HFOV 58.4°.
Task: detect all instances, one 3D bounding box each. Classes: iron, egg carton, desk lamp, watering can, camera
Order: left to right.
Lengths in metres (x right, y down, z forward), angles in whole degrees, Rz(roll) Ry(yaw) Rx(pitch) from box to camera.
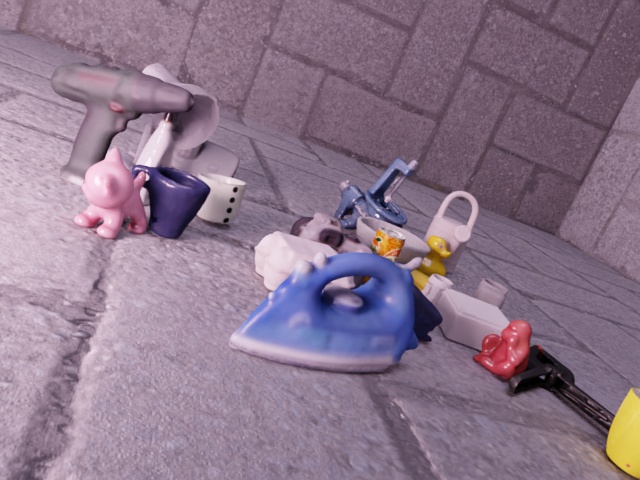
[{"bbox_3d":[-0.306,-0.218,1.095,0.202,0.213,0.118,33,17,34],"label":"desk lamp"},{"bbox_3d":[-0.024,0.042,0.876,0.151,0.069,0.107,15,16,-28],"label":"egg carton"},{"bbox_3d":[0.009,0.004,1.003,0.143,0.101,0.136,17,15,-21],"label":"camera"},{"bbox_3d":[0.023,0.072,0.694,0.259,0.141,0.118,10,19,-42],"label":"iron"},{"bbox_3d":[0.319,-0.022,1.378,0.101,0.194,0.172,15,16,-28],"label":"watering can"}]

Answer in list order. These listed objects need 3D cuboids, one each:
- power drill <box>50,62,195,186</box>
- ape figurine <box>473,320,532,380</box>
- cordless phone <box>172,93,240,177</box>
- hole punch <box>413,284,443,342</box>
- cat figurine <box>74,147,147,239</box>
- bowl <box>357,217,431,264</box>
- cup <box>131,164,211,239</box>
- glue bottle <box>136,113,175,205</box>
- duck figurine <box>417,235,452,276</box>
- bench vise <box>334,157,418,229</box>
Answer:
[{"bbox_3d":[-0.335,-0.182,0.933,0.229,0.208,0.076,23,14,2],"label":"power drill"},{"bbox_3d":[0.290,0.162,0.873,0.076,0.092,0.078,21,14,-5],"label":"ape figurine"},{"bbox_3d":[-0.238,-0.216,1.250,0.147,0.185,0.094,21,14,-5],"label":"cordless phone"},{"bbox_3d":[0.135,0.093,0.890,0.101,0.091,0.108,15,16,-28],"label":"hole punch"},{"bbox_3d":[-0.279,-0.067,0.786,0.067,0.118,0.128,25,15,10],"label":"cat figurine"},{"bbox_3d":[0.145,0.017,1.214,0.167,0.075,0.167,21,14,-5],"label":"bowl"},{"bbox_3d":[-0.234,-0.056,0.860,0.118,0.095,0.091,20,15,-10],"label":"cup"},{"bbox_3d":[-0.273,-0.144,0.962,0.037,0.173,0.078,24,14,5],"label":"glue bottle"},{"bbox_3d":[0.251,0.030,1.307,0.104,0.086,0.078,30,16,27],"label":"duck figurine"},{"bbox_3d":[0.131,-0.109,1.354,0.207,0.220,0.122,27,15,17],"label":"bench vise"}]
